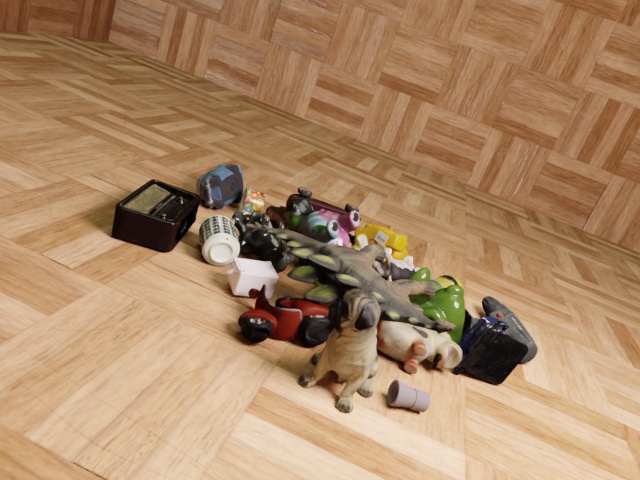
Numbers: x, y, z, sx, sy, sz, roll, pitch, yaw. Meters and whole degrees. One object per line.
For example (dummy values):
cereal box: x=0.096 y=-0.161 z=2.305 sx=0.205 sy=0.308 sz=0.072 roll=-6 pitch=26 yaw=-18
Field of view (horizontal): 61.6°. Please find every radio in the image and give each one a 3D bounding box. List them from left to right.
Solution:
radio: x=-0.354 y=-0.058 z=1.190 sx=0.131 sy=0.073 sz=0.230 roll=19 pitch=21 yaw=-4

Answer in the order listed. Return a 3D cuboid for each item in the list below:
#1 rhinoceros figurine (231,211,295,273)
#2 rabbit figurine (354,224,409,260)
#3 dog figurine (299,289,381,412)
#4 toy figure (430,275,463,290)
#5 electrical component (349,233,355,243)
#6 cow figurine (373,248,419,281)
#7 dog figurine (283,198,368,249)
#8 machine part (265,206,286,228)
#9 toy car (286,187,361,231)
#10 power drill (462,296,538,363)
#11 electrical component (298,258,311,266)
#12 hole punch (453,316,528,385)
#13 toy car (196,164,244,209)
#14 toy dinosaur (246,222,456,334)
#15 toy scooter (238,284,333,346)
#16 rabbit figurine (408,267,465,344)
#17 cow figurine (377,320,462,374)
rhinoceros figurine: x=-0.132 y=-0.001 z=1.220 sx=0.190 sy=0.112 sz=0.073 roll=47 pitch=15 yaw=28
rabbit figurine: x=0.168 y=0.029 z=1.446 sx=0.163 sy=0.121 sz=0.173 roll=27 pitch=6 yaw=40
dog figurine: x=0.064 y=0.157 z=0.881 sx=0.121 sy=0.190 sz=0.172 roll=24 pitch=19 yaw=9
toy figure: x=0.275 y=0.129 z=1.285 sx=0.180 sy=0.089 sz=0.082 roll=4 pitch=33 yaw=-41
electrical component: x=0.037 y=-0.020 z=1.495 sx=0.075 sy=0.047 sz=0.119 roll=4 pitch=27 yaw=-38
cow figurine: x=0.214 y=0.089 z=1.326 sx=0.167 sy=0.068 sz=0.098 roll=21 pitch=29 yaw=-35
dog figurine: x=-0.003 y=-0.004 z=1.239 sx=0.108 sy=0.191 sz=0.219 roll=-29 pitch=21 yaw=-36
machine part: x=-0.072 y=-0.034 z=1.417 sx=0.179 sy=0.056 sz=0.179 roll=19 pitch=20 yaw=-7
toy car: x=0.008 y=-0.073 z=1.390 sx=0.202 sy=0.089 sz=0.053 roll=16 pitch=25 yaw=-19
power drill: x=0.384 y=0.193 z=1.261 sx=0.207 sy=0.086 sz=0.232 roll=18 pitch=22 yaw=-27
electrical component: x=-0.006 y=0.058 z=1.272 sx=0.102 sy=0.045 sz=0.078 roll=23 pitch=42 yaw=12
hole punch: x=0.334 y=0.212 z=1.086 sx=0.115 sy=0.142 sz=0.092 roll=28 pitch=19 yaw=-19
toy car: x=-0.280 y=-0.143 z=1.454 sx=0.103 sy=0.109 sz=0.161 roll=5 pitch=25 yaw=26
toy dinosaur: x=0.049 y=0.063 z=1.031 sx=0.472 sy=0.105 sz=0.198 roll=28 pitch=21 yaw=38
toy scooter: x=-0.068 y=0.132 z=0.988 sx=0.184 sy=0.075 sz=0.135 roll=4 pitch=26 yaw=-26
rabbit figurine: x=0.215 y=0.148 z=1.135 sx=0.170 sy=0.158 sz=0.121 roll=2 pitch=33 yaw=-5
cow figurine: x=0.182 y=0.196 z=1.050 sx=0.195 sy=0.085 sz=0.127 roll=22 pitch=26 yaw=8
